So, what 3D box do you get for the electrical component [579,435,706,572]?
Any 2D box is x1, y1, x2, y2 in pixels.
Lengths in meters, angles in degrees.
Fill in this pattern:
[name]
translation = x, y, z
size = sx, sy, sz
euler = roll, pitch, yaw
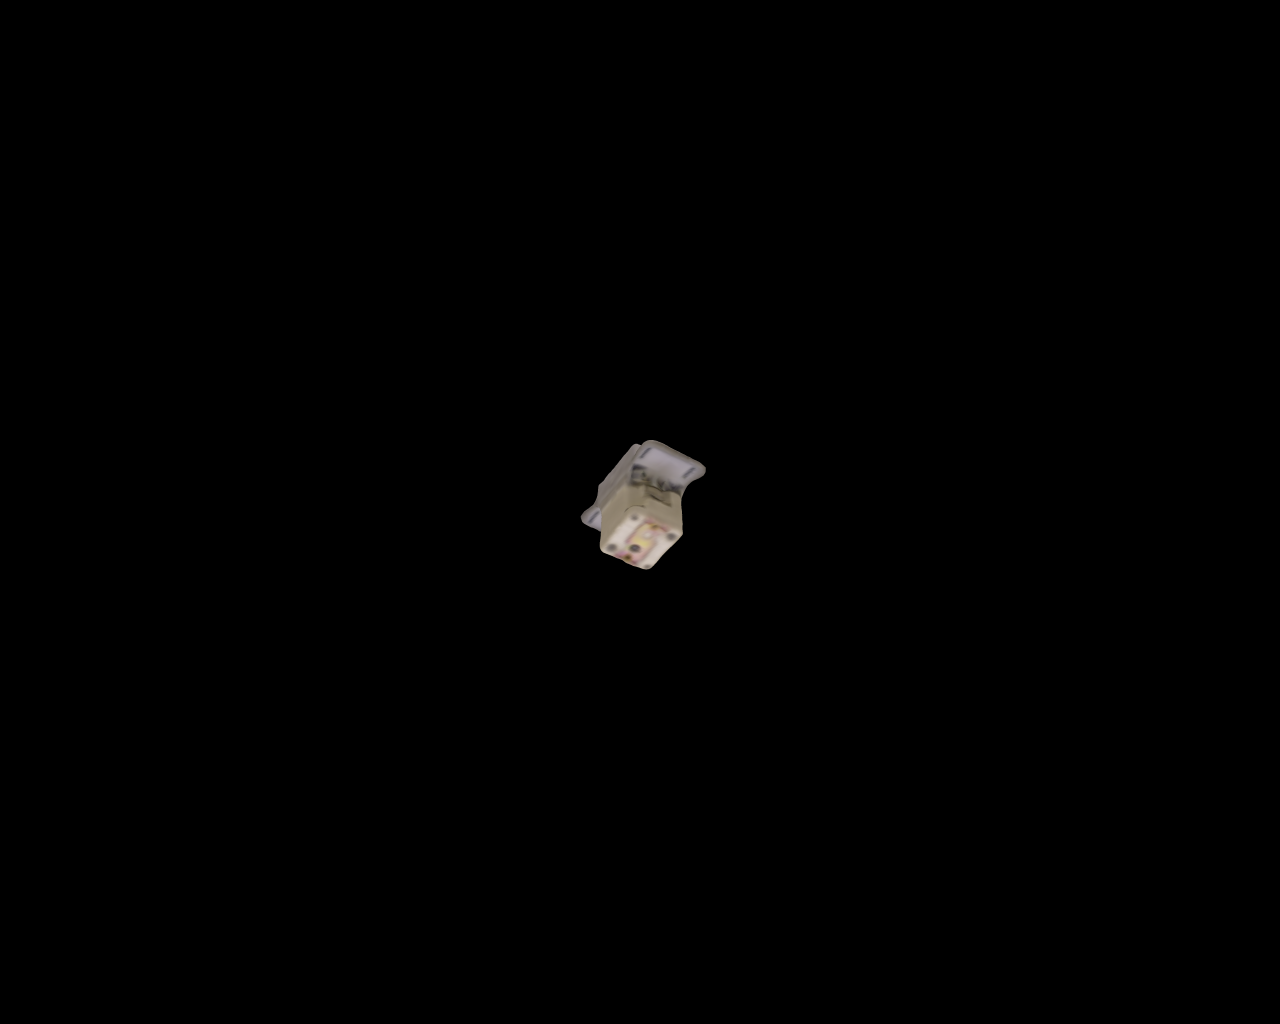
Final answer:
[electrical component]
translation = 0.001, -0.003, 0.650
size = 0.042, 0.064, 0.081
euler = 24, -50, -22
